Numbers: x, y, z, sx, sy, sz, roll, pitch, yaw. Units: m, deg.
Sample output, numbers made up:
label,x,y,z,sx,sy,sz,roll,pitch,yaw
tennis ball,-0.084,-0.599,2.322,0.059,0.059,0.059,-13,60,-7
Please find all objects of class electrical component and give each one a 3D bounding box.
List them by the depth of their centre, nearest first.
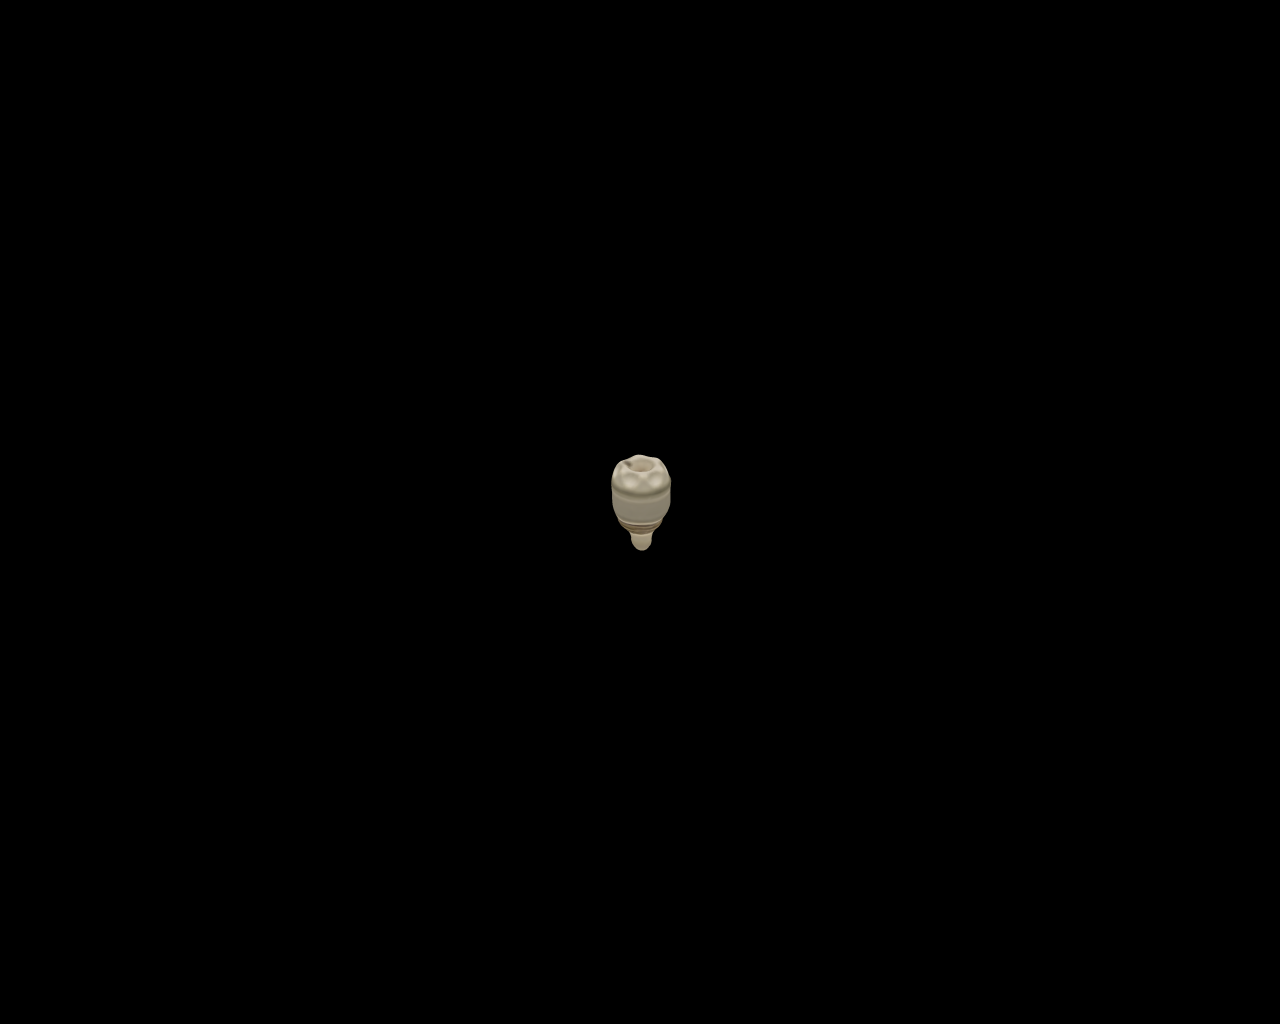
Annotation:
label,x,y,z,sx,sy,sz,roll,pitch,yaw
electrical component,0.001,-0.003,0.650,0.035,0.061,0.035,0,32,0
